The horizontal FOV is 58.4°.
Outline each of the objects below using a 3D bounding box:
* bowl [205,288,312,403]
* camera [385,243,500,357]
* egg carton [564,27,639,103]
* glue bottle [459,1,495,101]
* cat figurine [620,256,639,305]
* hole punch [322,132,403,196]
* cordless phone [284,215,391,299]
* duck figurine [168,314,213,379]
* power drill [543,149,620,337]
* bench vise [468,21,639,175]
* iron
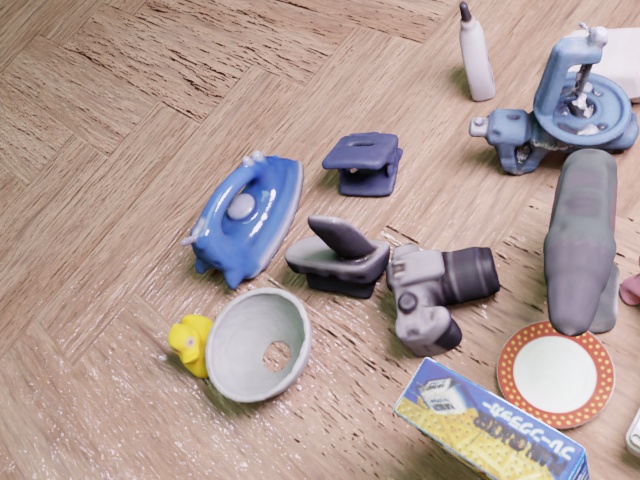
[{"bbox_3d":[-0.077,0.157,0.827,0.167,0.075,0.167,-12,59,20],"label":"bowl"},{"bbox_3d":[0.162,0.063,0.748,0.136,0.101,0.143,-14,58,18],"label":"camera"},{"bbox_3d":[0.407,-0.248,0.825,0.149,0.070,0.107,8,67,29],"label":"egg carton"},{"bbox_3d":[0.234,-0.293,0.870,0.037,0.174,0.078,-8,60,22],"label":"glue bottle"},{"bbox_3d":[0.389,0.068,0.625,0.067,0.118,0.127,-29,54,9],"label":"cat figurine"},{"bbox_3d":[0.067,-0.133,0.911,0.108,0.091,0.101,3,64,27],"label":"hole punch"},{"bbox_3d":[0.007,0.003,0.804,0.147,0.186,0.094,3,64,27],"label":"cordless phone"},{"bbox_3d":[-0.199,0.154,0.880,0.077,0.086,0.104,-31,54,7],"label":"duck figurine"},{"bbox_3d":[0.293,0.027,0.638,0.075,0.209,0.230,3,64,27],"label":"power drill"},{"bbox_3d":[0.299,-0.167,0.738,0.207,0.220,0.121,-22,56,14],"label":"bench vise"},{"bbox_3d":[-0.123,-0.058,0.929,0.118,0.142,0.258,20,73,33],"label":"iron"}]
